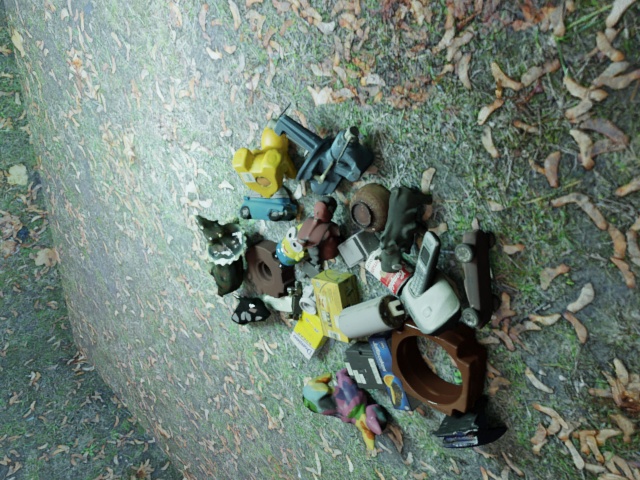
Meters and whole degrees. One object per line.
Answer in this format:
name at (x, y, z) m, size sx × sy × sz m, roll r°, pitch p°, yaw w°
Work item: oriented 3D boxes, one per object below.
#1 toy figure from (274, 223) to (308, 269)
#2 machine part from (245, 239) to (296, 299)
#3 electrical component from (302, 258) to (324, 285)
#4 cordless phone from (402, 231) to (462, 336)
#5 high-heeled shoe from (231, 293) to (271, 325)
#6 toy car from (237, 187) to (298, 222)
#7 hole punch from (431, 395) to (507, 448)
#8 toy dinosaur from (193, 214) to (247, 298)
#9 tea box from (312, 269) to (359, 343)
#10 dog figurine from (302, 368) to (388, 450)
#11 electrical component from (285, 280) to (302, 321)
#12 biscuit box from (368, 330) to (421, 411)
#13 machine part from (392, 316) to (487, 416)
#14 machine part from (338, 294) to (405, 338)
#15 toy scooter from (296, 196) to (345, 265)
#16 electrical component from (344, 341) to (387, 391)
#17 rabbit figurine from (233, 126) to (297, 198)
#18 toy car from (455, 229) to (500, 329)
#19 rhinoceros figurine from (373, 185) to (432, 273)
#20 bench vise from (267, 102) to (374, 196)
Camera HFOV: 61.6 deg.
toy figure at (-0.062, 0.013, 1.408) m, size 0.082 × 0.089 × 0.180 m, roll 44°, pitch 148°, yaw 3°
machine part at (-0.146, 0.085, 1.557) m, size 0.180 × 0.056 × 0.179 m, roll 24°, pitch 126°, yaw 37°
electrical component at (-0.020, 0.079, 1.443) m, size 0.063 × 0.021 × 0.094 m, roll 41°, pitch 137°, yaw 25°
cordless phone at (0.234, 0.085, 1.077) m, size 0.147 × 0.089 × 0.184 m, roll -113°, pitch 21°, yaw -51°
high-heeled shoe at (-0.204, 0.236, 1.682) m, size 0.145 × 0.086 × 0.248 m, roll 28°, pitch 157°, yaw 16°
toy car at (-0.137, -0.101, 1.410) m, size 0.162 × 0.109 × 0.102 m, roll 4°, pitch 96°, yaw 37°
hole punch at (0.332, 0.418, 1.183) m, size 0.092 × 0.116 × 0.142 m, roll 55°, pitch 141°, yaw -4°
toy dinosaur at (-0.279, 0.076, 1.605) m, size 0.192 × 0.131 × 0.404 m, roll -115°, pitch 18°, yaw -50°
tea box at (0.046, 0.168, 1.383) m, size 0.098 × 0.068 × 0.169 m, roll 10°, pitch 117°, yaw 43°
dog figurine at (0.075, 0.459, 1.439) m, size 0.219 × 0.191 × 0.108 m, roll 48°, pitch 135°, yaw 40°
electrical component at (-0.073, 0.172, 1.500) m, size 0.078 × 0.045 × 0.102 m, roll -117°, pitch 31°, yaw -69°
biscuit box at (0.188, 0.316, 1.318) m, size 0.063 × 0.059 × 0.202 m, roll -12°, pitch 102°, yaw 50°
machine part at (0.262, 0.268, 1.192) m, size 0.202 × 0.087 × 0.200 m, roll 19°, pitch 125°, yaw 38°
machine part at (0.116, 0.178, 1.234) m, size 0.243 × 0.079 × 0.079 m, roll -31°, pitch 87°, yaw 54°
toy scooter at (-0.003, -0.004, 1.264) m, size 0.075 × 0.135 × 0.183 m, roll 19°, pitch 141°, yaw 26°
electrical component at (0.125, 0.324, 1.394) m, size 0.134 × 0.058 × 0.114 m, roll -9°, pitch 102°, yaw 50°
rabbit figurine at (-0.112, -0.198, 1.304) m, size 0.122 × 0.173 × 0.162 m, roll -5°, pitch 148°, yaw 24°
toy car at (0.302, 0.075, 1.038) m, size 0.053 × 0.089 × 0.201 m, roll 10°, pitch 119°, yaw 43°
rhinoceros figurine at (0.167, -0.020, 1.114) m, size 0.073 × 0.112 × 0.190 m, roll 26°, pitch 121°, yaw 33°
bench vise at (-0.010, -0.203, 1.182) m, size 0.241 × 0.129 × 0.223 m, roll 37°, pitch 157°, yaw 2°
